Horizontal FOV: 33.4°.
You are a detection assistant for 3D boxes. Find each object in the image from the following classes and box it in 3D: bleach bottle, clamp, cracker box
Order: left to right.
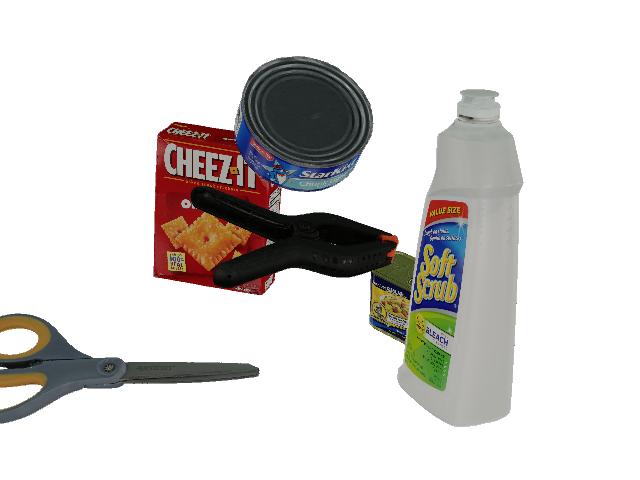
[{"bbox_3d":[-0.142,-0.042,1.466,0.164,0.214,0.072,10,24,12],"label":"cracker box"},{"bbox_3d":[-0.022,0.006,1.045,0.209,0.036,0.164,9,30,-13],"label":"clamp"},{"bbox_3d":[0.109,0.010,0.815,0.068,0.251,0.103,-8,21,-23],"label":"bleach bottle"}]

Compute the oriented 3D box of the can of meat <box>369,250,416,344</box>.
[{"bbox_3d":[0.105,0.072,1.257,0.102,0.084,0.057,26,38,37],"label":"can of meat"}]

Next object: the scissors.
[{"bbox_3d":[-0.147,0.074,0.704,0.201,0.016,0.096,-12,44,-7],"label":"scissors"}]

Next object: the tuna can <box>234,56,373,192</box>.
[{"bbox_3d":[-0.012,-0.074,0.684,0.086,0.086,0.034,0,-30,-17],"label":"tuna can"}]
